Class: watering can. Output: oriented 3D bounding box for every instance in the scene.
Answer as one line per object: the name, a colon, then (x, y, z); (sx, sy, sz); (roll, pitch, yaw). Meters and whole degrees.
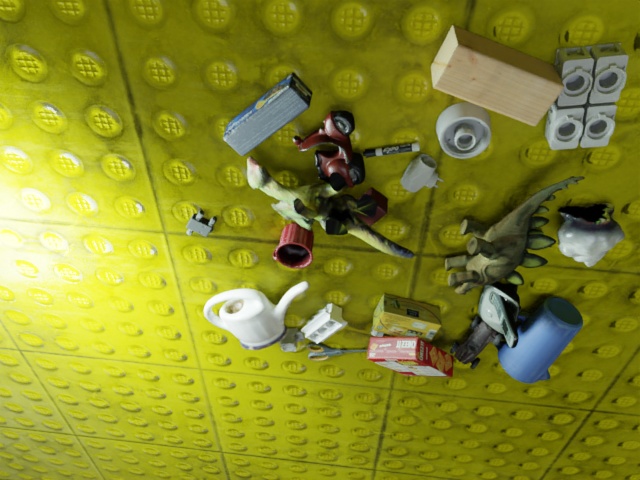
watering can: (-0.159, 0.213, 1.467); (0.346, 0.106, 0.220); (-11, 131, 18)

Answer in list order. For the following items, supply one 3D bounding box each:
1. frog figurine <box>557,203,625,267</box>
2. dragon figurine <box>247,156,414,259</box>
frog figurine: (0.604, 0.007, 1.154); (0.137, 0.125, 0.156); (-17, 119, -2)
dragon figurine: (0.004, -0.059, 1.169); (0.406, 0.123, 0.242); (36, 165, -25)
